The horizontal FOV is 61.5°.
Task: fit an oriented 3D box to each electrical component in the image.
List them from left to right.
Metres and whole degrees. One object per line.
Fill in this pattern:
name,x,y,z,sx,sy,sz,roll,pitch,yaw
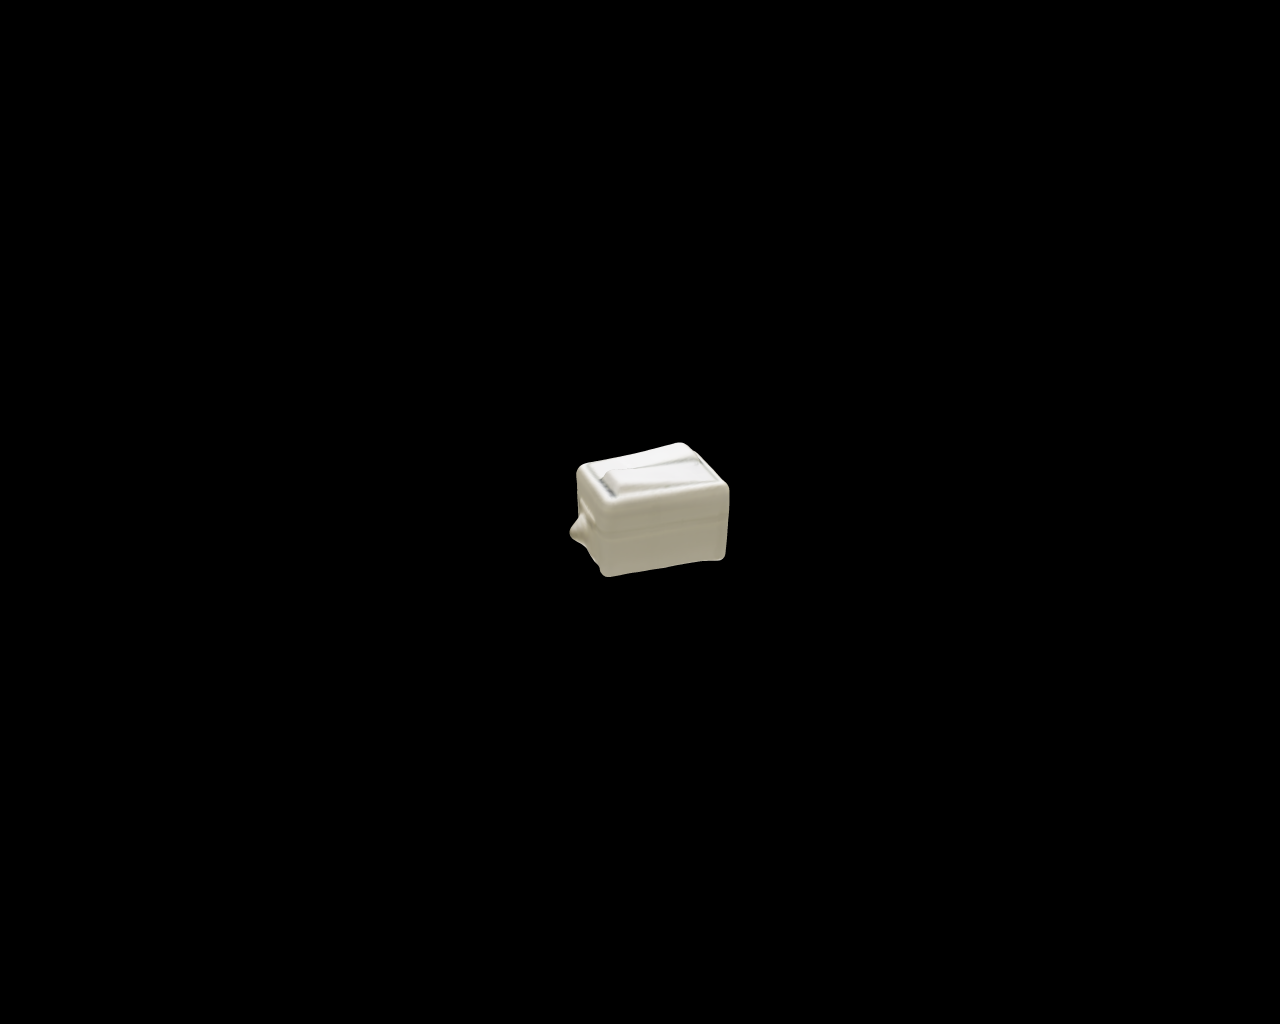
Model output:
electrical component,0.001,-0.003,0.650,0.096,0.061,0.062,-8,28,-16
